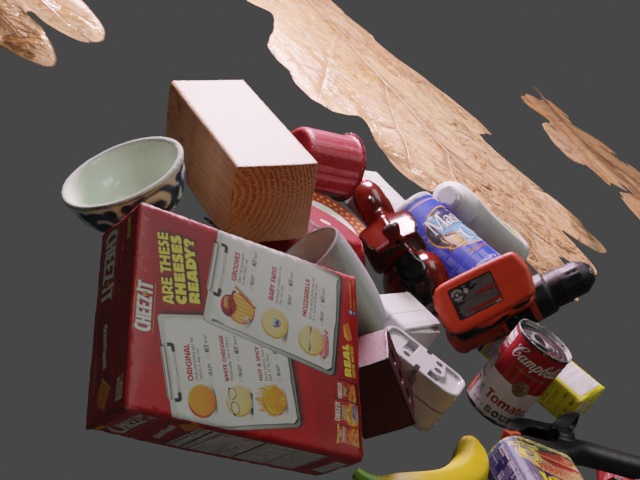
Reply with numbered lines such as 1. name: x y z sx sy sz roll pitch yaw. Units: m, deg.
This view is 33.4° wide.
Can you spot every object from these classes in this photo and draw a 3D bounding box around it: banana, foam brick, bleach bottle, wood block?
1. banana: 0.111 0.210 0.955 0.070 0.037 0.197 46 24 28
2. foam brick: 0.050 0.131 0.967 0.053 0.051 0.078 -89 158 -62
3. bleach bottle: 0.215 -0.022 1.469 0.103 0.068 0.250 43 5 26
4. wood block: -0.089 -0.088 1.132 0.090 0.090 0.206 -6 33 -26

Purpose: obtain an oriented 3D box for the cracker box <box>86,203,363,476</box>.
1. cracker box: -0.069 0.084 0.834 0.213 0.072 0.164 19 56 -33

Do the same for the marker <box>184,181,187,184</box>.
1. marker: -0.155 -0.073 1.204 0.020 0.020 0.121 35 21 2

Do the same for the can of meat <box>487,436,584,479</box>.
1. can of meat: 0.212 0.240 1.014 0.102 0.057 0.084 25 20 -24

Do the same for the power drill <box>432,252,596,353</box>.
1. power drill: 0.210 0.064 1.171 0.057 0.184 0.187 65 13 20

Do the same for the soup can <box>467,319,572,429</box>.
1. soup can: 0.214 0.145 1.154 0.068 0.102 0.068 29 22 -13

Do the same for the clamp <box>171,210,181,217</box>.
1. clamp: -0.082 0.034 1.054 0.209 0.036 0.165 19 25 -30

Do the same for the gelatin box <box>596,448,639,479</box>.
1. gelatin box: 0.345 0.276 1.165 0.089 0.030 0.073 35 21 2

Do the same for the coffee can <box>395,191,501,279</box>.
1. coffee can: 0.151 0.022 1.332 0.140 0.103 0.102 43 23 22

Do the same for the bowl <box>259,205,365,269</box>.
1. bowl: -0.008 0.001 1.174 0.162 0.055 0.162 29 12 -7

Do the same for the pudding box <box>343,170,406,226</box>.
1. pudding box: 0.077 -0.053 1.476 0.089 0.039 0.114 5 37 -53

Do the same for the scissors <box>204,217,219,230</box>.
1. scissors: -0.037 0.041 1.133 0.201 0.016 0.096 28 19 -15

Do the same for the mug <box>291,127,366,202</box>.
1. mug: -0.006 -0.102 1.407 0.081 0.093 0.117 9 -1 -34

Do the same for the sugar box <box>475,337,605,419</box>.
1. sugar box: 0.253 0.145 1.296 0.176 0.048 0.093 39 21 23

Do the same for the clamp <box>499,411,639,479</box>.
1. clamp: 0.261 0.220 1.124 0.171 0.039 0.120 1 15 -41
